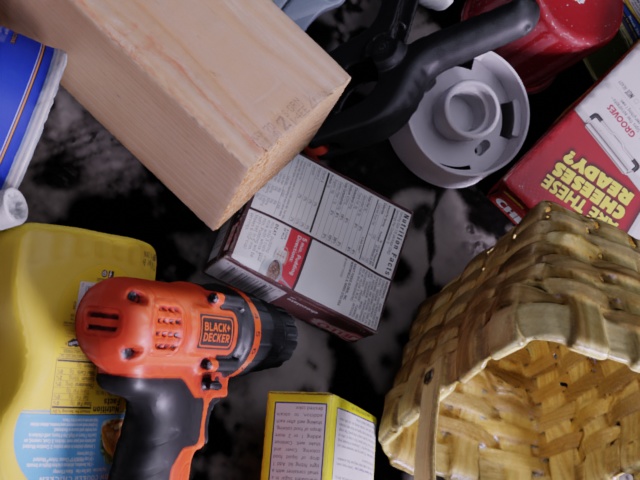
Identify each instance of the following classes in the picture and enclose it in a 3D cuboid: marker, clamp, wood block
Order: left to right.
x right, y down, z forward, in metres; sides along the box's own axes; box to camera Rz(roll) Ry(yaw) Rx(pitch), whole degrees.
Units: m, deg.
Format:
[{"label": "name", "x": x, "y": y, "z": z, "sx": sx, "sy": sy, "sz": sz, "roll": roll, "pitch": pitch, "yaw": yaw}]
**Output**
[{"label": "marker", "x": -0.202, "y": -0.002, "z": 0.541, "sx": 0.020, "sy": 0.121, "sz": 0.020, "roll": 50, "pitch": 31, "yaw": -47}, {"label": "wood block", "x": -0.095, "y": -0.118, "z": 0.605, "sx": 0.206, "sy": 0.091, "sz": 0.090, "roll": 44, "pitch": 63, "yaw": 3}, {"label": "clamp", "x": 0.057, "y": -0.115, "z": 0.688, "sx": 0.171, "sy": 0.120, "sz": 0.039, "roll": -54, "pitch": 138, "yaw": -4}]

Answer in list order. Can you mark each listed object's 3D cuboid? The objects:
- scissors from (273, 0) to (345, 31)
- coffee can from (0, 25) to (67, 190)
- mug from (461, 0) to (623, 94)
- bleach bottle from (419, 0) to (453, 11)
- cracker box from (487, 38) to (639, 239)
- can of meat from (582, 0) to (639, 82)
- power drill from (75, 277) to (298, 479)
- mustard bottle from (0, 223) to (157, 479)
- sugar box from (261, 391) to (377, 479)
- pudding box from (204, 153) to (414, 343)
[{"label": "scissors", "x": 0.002, "y": -0.138, "z": 0.684, "sx": 0.201, "sy": 0.016, "sz": 0.096, "roll": -8, "pitch": 92, "yaw": -5}, {"label": "coffee can", "x": -0.216, "y": -0.078, "z": 0.550, "sx": 0.140, "sy": 0.103, "sz": 0.102, "roll": 22, "pitch": 68, "yaw": -19}, {"label": "mug", "x": 0.164, "y": -0.173, "z": 0.772, "sx": 0.093, "sy": 0.082, "sz": 0.117, "roll": 21, "pitch": 69, "yaw": -20}, {"label": "bleach bottle", "x": 0.129, "y": -0.275, "z": 0.793, "sx": 0.102, "sy": 0.068, "sz": 0.250, "roll": 28, "pitch": 69, "yaw": -16}, {"label": "cracker box", "x": 0.249, "y": -0.053, "z": 0.741, "sx": 0.164, "sy": 0.072, "sz": 0.213, "roll": 45, "pitch": 83, "yaw": 4}, {"label": "can of meat", "x": 0.239, "y": -0.176, "z": 0.824, "sx": 0.083, "sy": 0.058, "sz": 0.102, "roll": -29, "pitch": 91, "yaw": -27}, {"label": "power drill", "x": -0.070, "y": 0.115, "z": 0.571, "sx": 0.184, "sy": 0.057, "sz": 0.187, "roll": 16, "pitch": 77, "yaw": -62}, {"label": "mustard bottle", "x": -0.138, "y": 0.091, "z": 0.560, "sx": 0.096, "sy": 0.058, "sz": 0.191, "roll": 13, "pitch": 80, "yaw": -54}, {"label": "sugar box", "x": -0.004, "y": 0.179, "z": 0.597, "sx": 0.048, "sy": 0.093, "sz": 0.176, "roll": 1, "pitch": 73, "yaw": 21}, {"label": "pudding box", "x": -0.004, "y": 0.001, "z": 0.671, "sx": 0.113, "sy": 0.039, "sz": 0.090, "roll": 28, "pitch": 65, "yaw": -20}]
